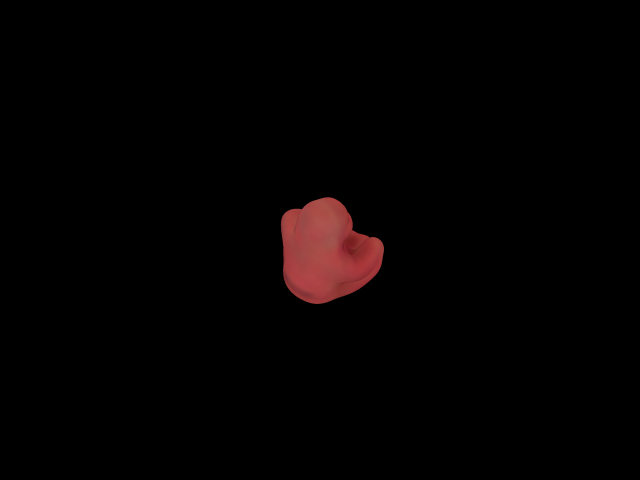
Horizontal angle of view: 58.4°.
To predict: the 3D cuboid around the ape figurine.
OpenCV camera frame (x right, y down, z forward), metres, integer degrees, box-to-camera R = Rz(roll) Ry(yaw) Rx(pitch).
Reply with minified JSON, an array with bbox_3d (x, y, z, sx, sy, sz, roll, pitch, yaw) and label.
[{"bbox_3d":[0.004,0.001,0.400,0.077,0.092,0.076,41,75,14],"label":"ape figurine"}]
